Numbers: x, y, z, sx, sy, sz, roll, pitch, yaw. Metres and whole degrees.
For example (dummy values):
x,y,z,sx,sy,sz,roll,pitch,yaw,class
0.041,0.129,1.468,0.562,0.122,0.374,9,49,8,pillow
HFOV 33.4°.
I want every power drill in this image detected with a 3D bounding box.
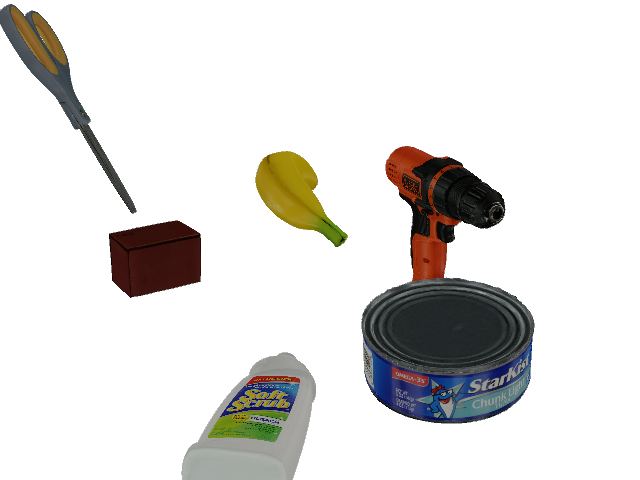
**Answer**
x,y,z,sx,sy,sz,roll,pitch,yaw,class
0.134,0.006,1.116,0.057,0.188,0.185,-14,26,-21,power drill

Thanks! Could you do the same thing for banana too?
x,y,z,sx,sy,sz,roll,pitch,yaw,class
-0.023,-0.041,0.864,0.037,0.069,0.198,-41,17,8,banana

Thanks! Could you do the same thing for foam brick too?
x,y,z,sx,sy,sz,roll,pitch,yaw,class
-0.163,0.017,1.054,0.078,0.051,0.053,-12,23,-28,foam brick

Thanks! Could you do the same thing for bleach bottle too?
x,y,z,sx,sy,sz,roll,pitch,yaw,class
-0.062,0.179,1.085,0.102,0.068,0.250,4,20,6,bleach bottle

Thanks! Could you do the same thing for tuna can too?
x,y,z,sx,sy,sz,roll,pitch,yaw,class
0.064,0.054,0.538,0.086,0.034,0.086,-3,28,1,tuna can

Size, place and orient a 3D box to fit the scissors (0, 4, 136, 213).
x,y,z,sx,sy,sz,roll,pitch,yaw,class
-0.215,-0.122,0.939,0.016,0.201,0.096,-27,26,10,scissors
